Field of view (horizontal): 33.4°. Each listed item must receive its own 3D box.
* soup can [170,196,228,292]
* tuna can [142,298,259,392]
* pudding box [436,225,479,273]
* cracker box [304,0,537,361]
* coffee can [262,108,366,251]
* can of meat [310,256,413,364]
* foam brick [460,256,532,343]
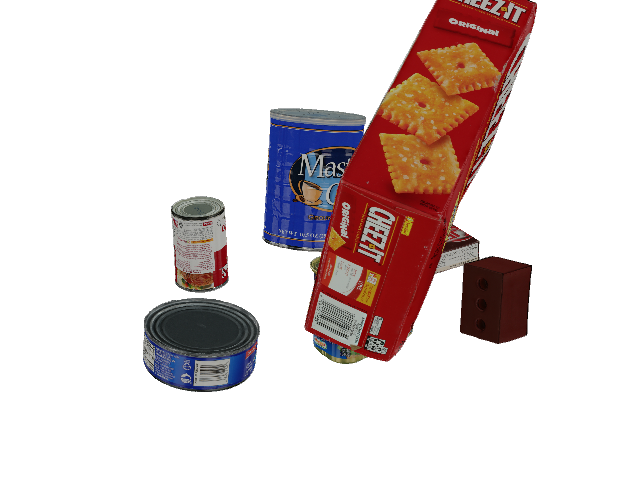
[{"bbox_3d":[-0.150,0.004,1.328,0.068,0.102,0.068,0,25,0],"label":"soup can"},{"bbox_3d":[-0.089,0.077,0.795,0.086,0.034,0.086,6,24,-3],"label":"tuna can"},{"bbox_3d":[0.167,0.013,1.596,0.113,0.039,0.090,-18,27,-21],"label":"pudding box"},{"bbox_3d":[0.069,-0.048,0.716,0.072,0.213,0.164,23,-37,8],"label":"cracker box"},{"bbox_3d":[-0.008,-0.067,1.148,0.103,0.140,0.103,4,12,-1],"label":"coffee can"},{"bbox_3d":[0.040,0.053,0.953,0.101,0.084,0.058,-19,32,-36],"label":"can of meat"},{"bbox_3d":[0.181,0.061,1.104,0.051,0.078,0.053,-13,20,-43],"label":"foam brick"}]
